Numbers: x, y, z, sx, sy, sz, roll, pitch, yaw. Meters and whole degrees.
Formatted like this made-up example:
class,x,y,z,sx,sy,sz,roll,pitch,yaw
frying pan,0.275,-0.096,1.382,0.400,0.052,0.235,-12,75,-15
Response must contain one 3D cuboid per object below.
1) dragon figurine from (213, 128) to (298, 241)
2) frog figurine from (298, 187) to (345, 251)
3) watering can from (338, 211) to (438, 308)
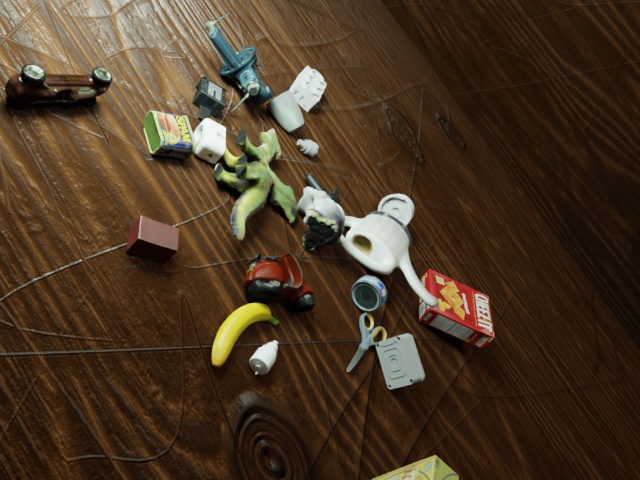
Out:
class,x,y,z,sx,sy,sz,roll,pitch,yaw
dragon figurine,-0.127,-0.123,1.214,0.240,0.121,0.420,30,40,-41
frog figurine,0.004,-0.065,1.298,0.163,0.122,0.134,-86,162,-56
watering can,0.189,0.035,1.394,0.349,0.102,0.228,36,35,11
